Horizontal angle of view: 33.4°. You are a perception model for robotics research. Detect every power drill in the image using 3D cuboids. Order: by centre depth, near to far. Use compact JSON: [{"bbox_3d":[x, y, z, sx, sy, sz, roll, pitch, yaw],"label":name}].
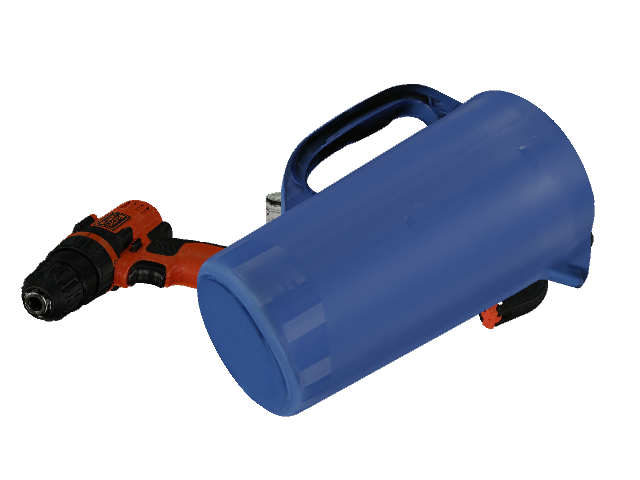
[{"bbox_3d":[-0.112,0.030,0.820,0.188,0.057,0.184,16,25,10],"label":"power drill"}]

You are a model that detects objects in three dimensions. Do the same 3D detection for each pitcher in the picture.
[{"bbox_3d":[0.040,0.001,0.688,0.242,0.145,0.149,-29,24,-24],"label":"pitcher"}]

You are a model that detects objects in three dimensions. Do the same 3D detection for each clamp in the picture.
[{"bbox_3d":[0.199,0.020,1.122,0.120,0.039,0.171,25,48,27],"label":"clamp"}]

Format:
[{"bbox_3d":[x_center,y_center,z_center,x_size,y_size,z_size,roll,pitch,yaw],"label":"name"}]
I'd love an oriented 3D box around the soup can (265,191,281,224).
[{"bbox_3d":[-0.022,0.008,1.042,0.068,0.102,0.068,2,13,-1],"label":"soup can"}]
